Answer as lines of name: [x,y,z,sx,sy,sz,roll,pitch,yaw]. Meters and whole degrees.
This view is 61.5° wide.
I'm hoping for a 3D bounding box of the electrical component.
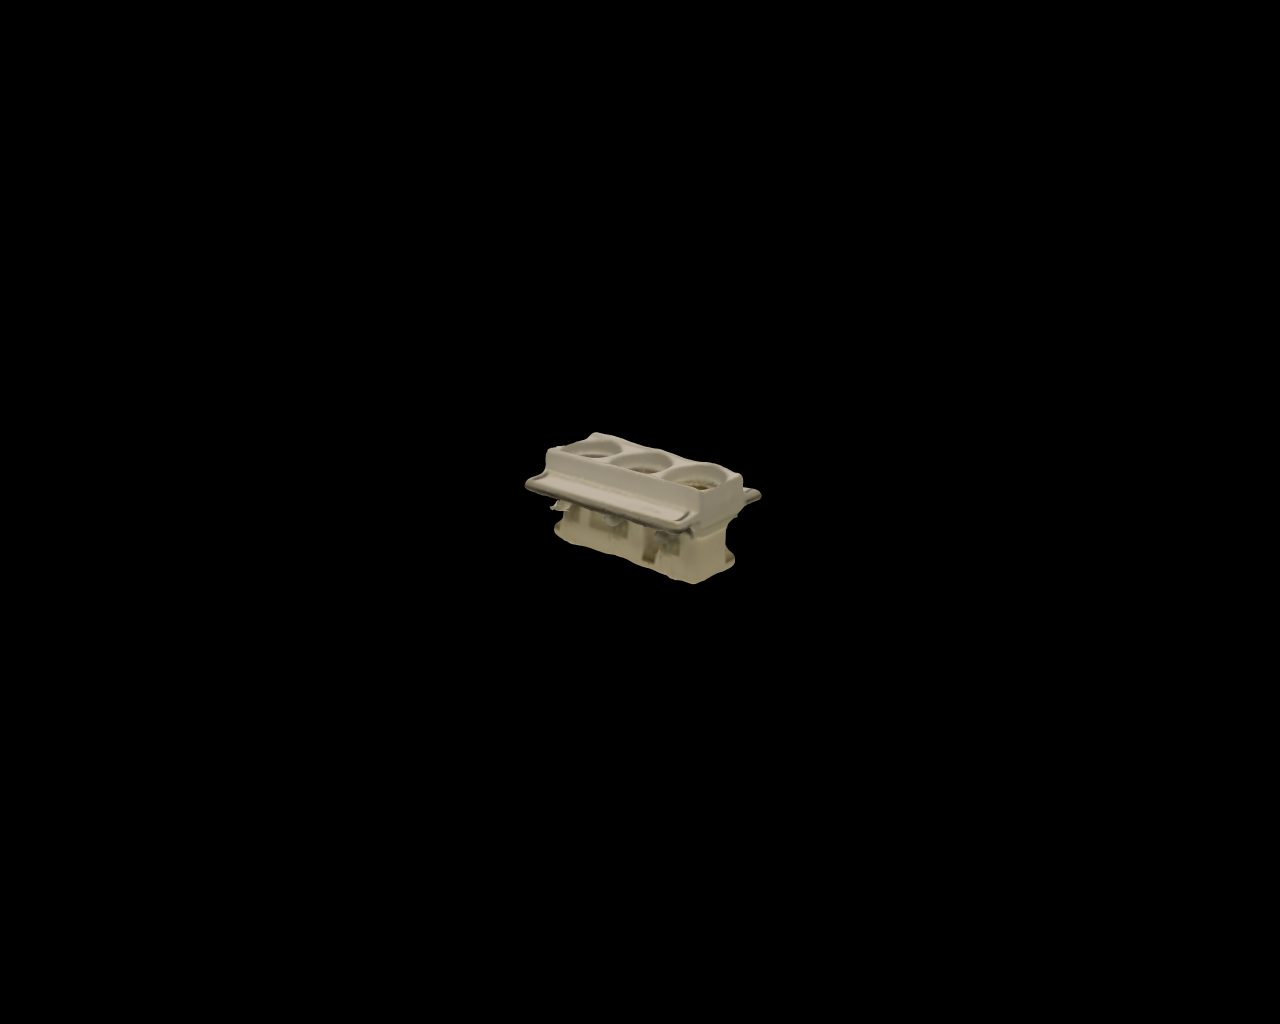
electrical component: [0.001,-0.003,0.650,0.121,0.063,0.079,17,27,38]
